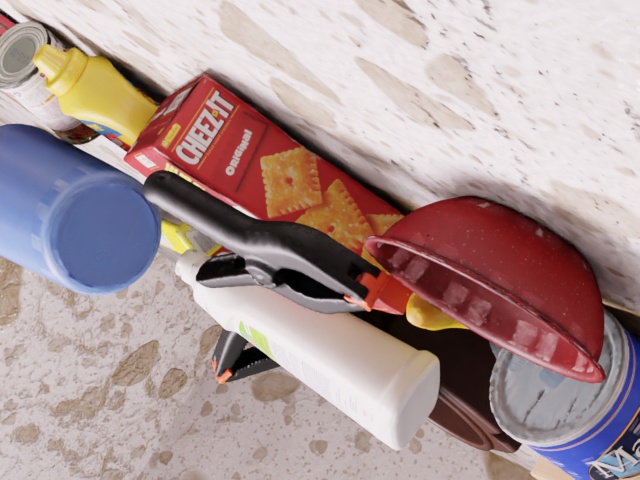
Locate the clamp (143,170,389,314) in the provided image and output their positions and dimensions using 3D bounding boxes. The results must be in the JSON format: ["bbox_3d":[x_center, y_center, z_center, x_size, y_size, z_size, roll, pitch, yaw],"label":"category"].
[{"bbox_3d":[-0.039,0.005,0.707,0.172,0.039,0.120,9,152,34],"label":"clamp"}]

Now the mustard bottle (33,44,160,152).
[{"bbox_3d":[-0.159,-0.102,0.902,0.191,0.058,0.096,37,176,-31],"label":"mustard bottle"}]

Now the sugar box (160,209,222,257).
[{"bbox_3d":[-0.124,-0.034,1.044,0.048,0.093,0.176,57,163,-21],"label":"sugar box"}]

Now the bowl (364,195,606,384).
[{"bbox_3d":[0.108,0.021,0.634,0.162,0.055,0.162,31,172,4],"label":"bowl"}]

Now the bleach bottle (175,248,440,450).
[{"bbox_3d":[-0.021,0.074,0.894,0.251,0.068,0.102,31,156,22],"label":"bleach bottle"}]

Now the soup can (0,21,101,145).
[{"bbox_3d":[-0.234,-0.137,0.939,0.069,0.068,0.102,27,170,35],"label":"soup can"}]

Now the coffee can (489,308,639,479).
[{"bbox_3d":[0.197,0.118,0.722,0.140,0.103,0.103,36,171,-32],"label":"coffee can"}]

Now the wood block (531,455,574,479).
[{"bbox_3d":[0.313,0.244,1.111,0.090,0.091,0.206,32,172,-8],"label":"wood block"}]

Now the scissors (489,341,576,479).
[{"bbox_3d":[0.170,0.130,0.817,0.096,0.016,0.201,35,-153,-12],"label":"scissors"}]

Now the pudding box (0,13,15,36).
[{"bbox_3d":[-0.294,-0.178,1.018,0.090,0.039,0.114,36,172,-28],"label":"pudding box"}]

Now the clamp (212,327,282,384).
[{"bbox_3d":[-0.024,0.083,1.105,0.164,0.210,0.036,29,-153,-38],"label":"clamp"}]

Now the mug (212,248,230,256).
[{"bbox_3d":[-0.090,-0.005,1.147,0.093,0.081,0.117,26,171,36],"label":"mug"}]

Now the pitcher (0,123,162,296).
[{"bbox_3d":[-0.234,-0.025,0.985,0.243,0.149,0.145,21,132,54],"label":"pitcher"}]

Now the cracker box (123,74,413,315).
[{"bbox_3d":[-0.033,-0.031,0.806,0.213,0.072,0.164,35,171,-15],"label":"cracker box"}]

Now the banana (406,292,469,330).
[{"bbox_3d":[0.125,0.060,0.786,0.197,0.037,0.070,26,-155,-38],"label":"banana"}]
